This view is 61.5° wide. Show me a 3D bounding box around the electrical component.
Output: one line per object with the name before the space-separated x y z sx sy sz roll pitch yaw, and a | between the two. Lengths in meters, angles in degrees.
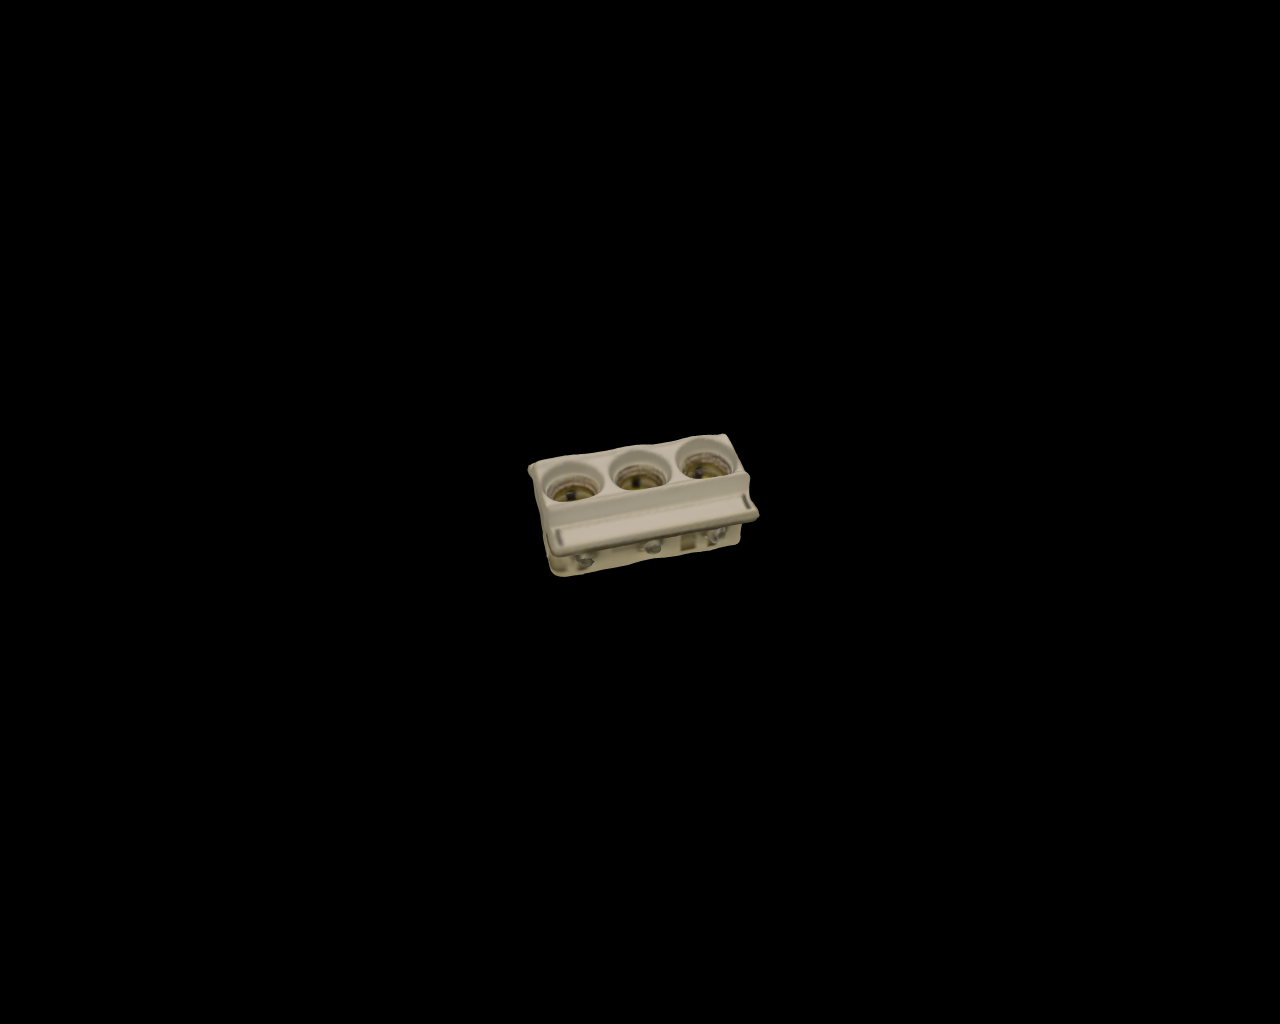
electrical component | 0.001 -0.003 0.650 0.121 0.063 0.079 -10 43 -11
